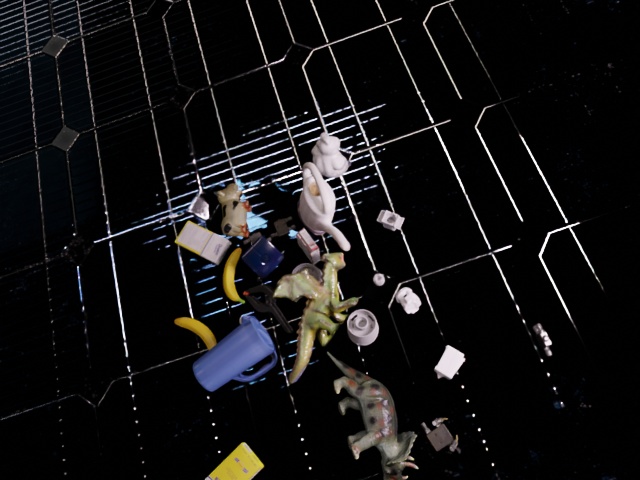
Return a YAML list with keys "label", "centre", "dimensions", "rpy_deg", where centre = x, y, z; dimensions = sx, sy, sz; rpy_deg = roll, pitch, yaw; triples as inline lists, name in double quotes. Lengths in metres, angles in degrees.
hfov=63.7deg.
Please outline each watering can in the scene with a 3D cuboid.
- label: "watering can"
  centre: [0.005, -0.084, 1.673]
  dimensions: [0.104, 0.220, 0.353]
  rpy_deg: [-15, 67, -15]

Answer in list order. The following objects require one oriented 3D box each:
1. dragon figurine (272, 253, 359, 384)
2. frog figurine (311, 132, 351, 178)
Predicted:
- label: "dragon figurine"
  centre: [-0.039, 0.209, 1.592]
  dimensions: [0.244, 0.121, 0.414]
  rpy_deg: [39, 78, 7]
- label: "frog figurine"
  centre: [0.031, -0.289, 1.775]
  dimensions: [0.123, 0.157, 0.139]
  rpy_deg: [-45, 70, -6]
